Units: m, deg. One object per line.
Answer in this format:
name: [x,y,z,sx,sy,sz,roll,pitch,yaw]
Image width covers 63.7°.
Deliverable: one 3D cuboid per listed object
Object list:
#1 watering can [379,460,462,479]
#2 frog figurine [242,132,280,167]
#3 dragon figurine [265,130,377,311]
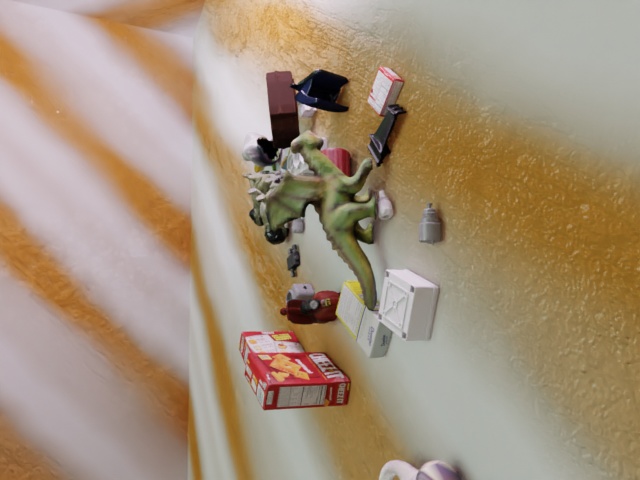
watering can: [0.183,0.513,0.818,0.104,0.219,0.356,5,40,-25]
frog figurine: [-0.216,-0.312,1.786,0.159,0.121,0.139,7,32,47]
dragon figurine: [0.003,-0.056,1.115,0.243,0.416,0.120,1,-18,-6]
